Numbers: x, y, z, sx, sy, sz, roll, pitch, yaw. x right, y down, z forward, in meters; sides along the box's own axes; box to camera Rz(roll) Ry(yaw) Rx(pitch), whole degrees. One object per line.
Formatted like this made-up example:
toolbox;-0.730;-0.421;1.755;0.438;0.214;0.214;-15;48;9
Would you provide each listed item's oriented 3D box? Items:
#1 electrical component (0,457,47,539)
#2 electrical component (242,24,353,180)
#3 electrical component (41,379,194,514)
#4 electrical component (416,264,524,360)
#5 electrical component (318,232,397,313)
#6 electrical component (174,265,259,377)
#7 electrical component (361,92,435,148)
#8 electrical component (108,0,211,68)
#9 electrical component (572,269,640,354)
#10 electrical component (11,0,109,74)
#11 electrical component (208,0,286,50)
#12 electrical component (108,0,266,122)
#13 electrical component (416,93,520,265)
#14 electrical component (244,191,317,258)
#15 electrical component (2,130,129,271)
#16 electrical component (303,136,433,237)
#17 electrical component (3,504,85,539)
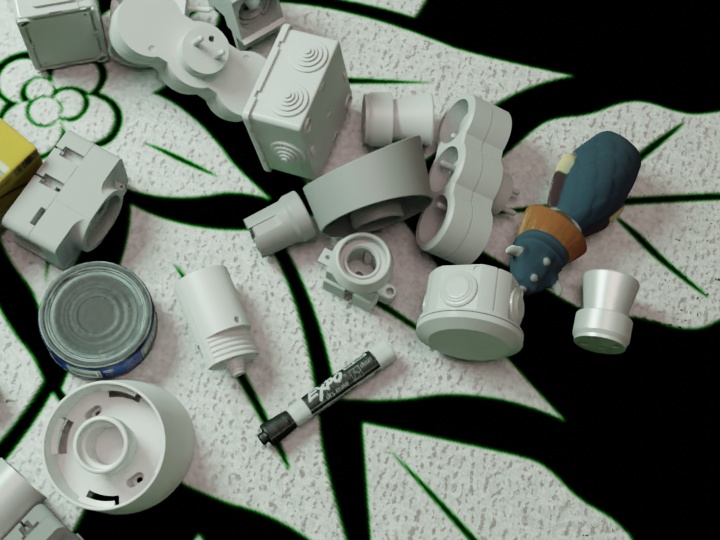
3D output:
electrical component;-0.263;0.175;0.747;0.043;0.043;0.081;39;72;8
electrical component;-0.046;-0.128;0.844;0.048;0.099;0.099;16;70;14
electrical component;-0.175;0.126;0.774;0.099;0.064;0.099;-1;79;6
electrical component;0.085;0.033;0.811;0.080;0.080;0.051;11;65;-2
electrical component;0.000;0.000;0.826;0.066;0.055;0.048;27;71;4
electrical component;-0.105;0.042;0.808;0.043;0.043;0.081;-21;74;-12
electrical component;0.030;-0.123;0.877;0.055;0.045;0.045;0;71;-5
electrical component;-0.163;-0.210;0.889;0.079;0.043;0.077;4;71;-4
electrical component;0.192;0.033;0.838;0.045;0.045;0.055;15;71;0
electrical component;-0.240;-0.210;0.853;0.062;0.096;0.061;-12;73;-9
electrical component;-0.098;-0.227;0.888;0.042;0.081;0.063;-32;54;-15
electrical component;-0.125;-0.167;0.836;0.138;0.074;0.052;30;78;-20
electrical component;0.097;-0.067;0.861;0.074;0.052;0.138;22;68;-23
electrical component;-0.063;-0.034;0.841;0.046;0.040;0.040;-27;75;-7
electrical component;-0.221;-0.051;0.825;0.056;0.050;0.089;29;71;5
electrical component;0.007;-0.065;0.829;0.099;0.099;0.064;-15;79;-10
electrical component;-0.222;0.212;0.721;0.089;0.056;0.050;-48;120;-17
